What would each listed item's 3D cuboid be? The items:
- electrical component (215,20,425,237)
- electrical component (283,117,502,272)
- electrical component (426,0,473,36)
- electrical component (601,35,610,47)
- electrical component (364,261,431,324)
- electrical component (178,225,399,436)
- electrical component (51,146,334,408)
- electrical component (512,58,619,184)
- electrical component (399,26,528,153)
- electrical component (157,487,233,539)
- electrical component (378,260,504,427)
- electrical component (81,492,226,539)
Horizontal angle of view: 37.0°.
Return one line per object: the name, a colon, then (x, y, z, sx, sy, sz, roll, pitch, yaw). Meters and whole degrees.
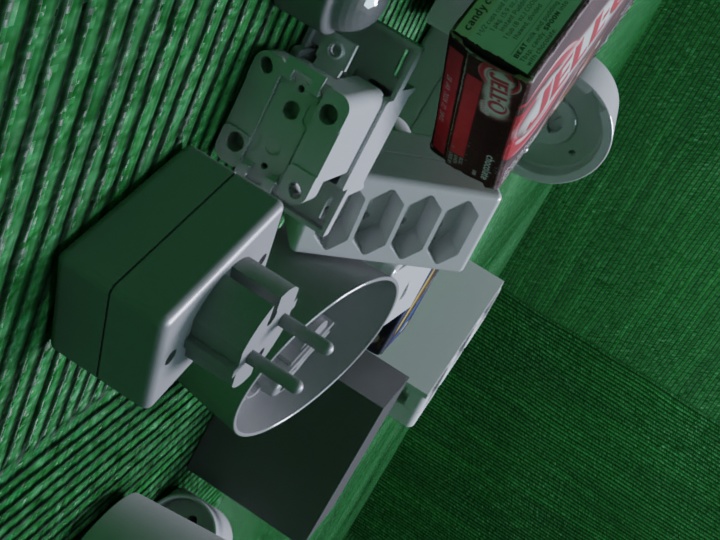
electrical component: (-0.017, -0.054, 0.388, 0.081, 0.042, 0.064, -62, 167, 22)
electrical component: (0.009, -0.045, 0.484, 0.075, 0.083, 0.047, -104, -151, -44)
electrical component: (0.073, -0.148, 0.509, 0.089, 0.056, 0.050, -61, 171, 18)
electrical component: (0.170, -0.226, 0.748, 0.089, 0.062, 0.150, -46, 165, -53)
electrical component: (0.000, 0.000, 0.596, 0.061, 0.061, 0.096, -63, 170, 30)
electrical component: (-0.034, 0.029, 0.493, 0.099, 0.064, 0.099, -54, 172, -11)
electrical component: (-0.045, 0.011, 0.339, 0.065, 0.077, 0.047, -50, 169, -42)
electrical component: (0.158, -0.131, 0.873, 0.060, 0.108, 0.108, -58, 174, -45)
electrical component: (0.063, -0.091, 0.579, 0.083, 0.076, 0.047, -60, 171, 9)
electrical component: (-0.111, 0.172, 0.635, 0.079, 0.043, 0.077, -56, 171, -14)
electrical component: (0.046, 0.050, 0.922, 0.150, 0.089, 0.061, -51, 168, -40)
electrical component: (-0.112, 0.158, 0.515, 0.099, 0.064, 0.099, -56, 171, -14)
